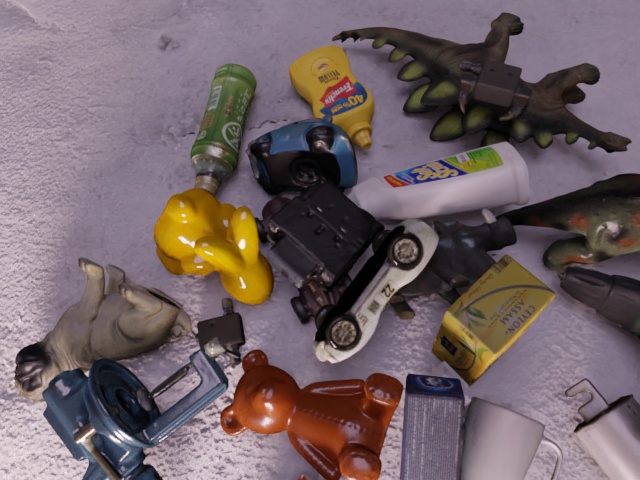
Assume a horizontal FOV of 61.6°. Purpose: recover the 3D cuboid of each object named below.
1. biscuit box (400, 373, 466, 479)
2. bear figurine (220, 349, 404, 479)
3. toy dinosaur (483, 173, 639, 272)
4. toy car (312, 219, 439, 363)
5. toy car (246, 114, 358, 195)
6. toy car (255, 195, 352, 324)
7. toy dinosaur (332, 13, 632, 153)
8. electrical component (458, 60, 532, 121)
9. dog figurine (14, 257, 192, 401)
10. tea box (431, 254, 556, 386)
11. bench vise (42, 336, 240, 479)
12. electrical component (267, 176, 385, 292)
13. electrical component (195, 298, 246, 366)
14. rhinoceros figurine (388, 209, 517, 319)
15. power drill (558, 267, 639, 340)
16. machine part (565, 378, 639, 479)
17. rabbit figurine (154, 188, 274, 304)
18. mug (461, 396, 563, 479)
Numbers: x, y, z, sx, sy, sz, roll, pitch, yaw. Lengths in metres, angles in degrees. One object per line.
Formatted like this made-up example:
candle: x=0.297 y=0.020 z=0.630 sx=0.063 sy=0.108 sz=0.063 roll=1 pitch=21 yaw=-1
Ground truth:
biscuit box: x=0.115 y=0.247 z=0.564 sx=0.063 sy=0.059 sz=0.202 roll=3 pitch=94 yaw=8
bear figurine: x=-0.017 y=0.192 z=0.615 sx=0.196 sy=0.131 sz=0.120 roll=21 pitch=64 yaw=9
toy dinosaur: x=0.399 y=-0.033 z=0.644 sx=0.405 sy=0.192 sz=0.131 roll=-3 pitch=62 yaw=3
toy car: x=0.061 y=0.059 z=0.630 sx=0.056 sy=0.073 sz=0.201 roll=39 pitch=85 yaw=-13
toy car: x=-0.020 y=-0.128 z=0.789 sx=0.162 sy=0.109 sz=0.103 roll=-1 pitch=41 yaw=18
toy car: x=-0.024 y=0.023 z=0.737 sx=0.089 sy=0.053 sz=0.202 roll=-23 pitch=64 yaw=-9
toy dinosaur: x=0.232 y=-0.241 z=0.811 sx=0.472 sy=0.105 sz=0.198 roll=39 pitch=77 yaw=25
electrical component: x=0.235 y=-0.203 z=0.731 sx=0.102 sy=0.045 sz=0.078 roll=14 pitch=51 yaw=10
dog figurine: x=-0.279 y=0.141 z=0.691 sx=0.172 sy=0.121 sz=0.190 roll=25 pitch=83 yaw=19
tea box: x=0.190 y=0.098 z=0.613 sx=0.098 sy=0.169 sz=0.068 roll=-41 pitch=68 yaw=-12
bench vise: x=-0.194 y=0.211 z=0.614 sx=0.240 sy=0.128 sz=0.224 roll=-38 pitch=74 yaw=-2
electrical component: x=-0.001 y=-0.002 z=0.689 sx=0.115 sy=0.058 sz=0.134 roll=39 pitch=65 yaw=13
electrical component: x=-0.134 y=0.124 z=0.714 sx=0.063 sy=0.021 sz=0.094 roll=-12 pitch=64 yaw=0
rhinoceros figurine: x=0.159 y=0.029 z=0.691 sx=0.190 sy=0.073 sz=0.112 roll=-22 pitch=49 yaw=14
power drill: x=0.387 y=0.129 z=0.601 sx=0.232 sy=0.085 sz=0.207 roll=18 pitch=32 yaw=6
machine part: x=0.360 y=0.257 z=0.572 sx=0.079 sy=0.079 sz=0.243 roll=-29 pitch=65 yaw=-8
rabbit figurine: x=-0.125 y=0.010 z=0.713 sx=0.173 sy=0.162 sz=0.122 roll=45 pitch=63 yaw=4
mug: x=0.205 y=0.245 z=0.598 sx=0.110 sy=0.080 sz=0.107 roll=23 pitch=79 yaw=11
